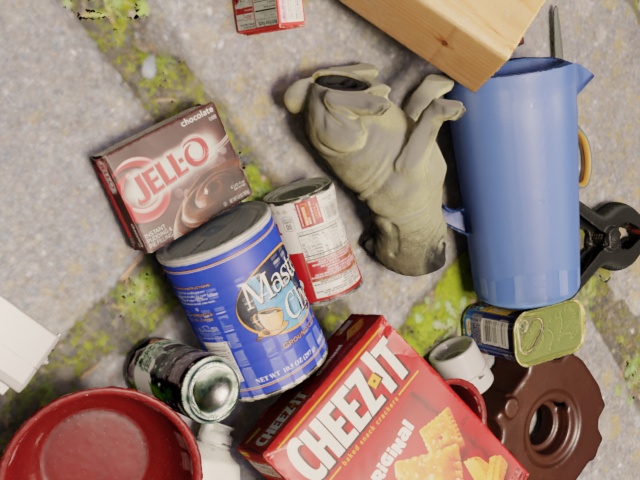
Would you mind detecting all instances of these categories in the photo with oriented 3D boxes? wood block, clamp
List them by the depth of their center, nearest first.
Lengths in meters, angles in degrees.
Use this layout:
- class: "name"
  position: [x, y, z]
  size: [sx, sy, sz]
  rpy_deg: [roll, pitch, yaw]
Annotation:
- class: "wood block"
  position: [0.087, -0.234, 0.944]
  size: [0.206, 0.091, 0.090]
  rpy_deg: [34, 74, -3]
- class: "clamp"
  position: [0.314, -0.010, 1.204]
  size: [0.171, 0.039, 0.120]
  rpy_deg: [-20, 110, -38]

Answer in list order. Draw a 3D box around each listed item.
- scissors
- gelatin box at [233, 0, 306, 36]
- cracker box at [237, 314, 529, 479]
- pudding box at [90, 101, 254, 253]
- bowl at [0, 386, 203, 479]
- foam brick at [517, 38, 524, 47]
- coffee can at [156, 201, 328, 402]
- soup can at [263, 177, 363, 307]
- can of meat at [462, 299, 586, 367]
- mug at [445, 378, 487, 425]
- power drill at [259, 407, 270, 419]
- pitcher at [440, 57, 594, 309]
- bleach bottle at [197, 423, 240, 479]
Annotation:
- class: "scissors"
  position: [0.251, -0.144, 1.162]
  size: [0.096, 0.016, 0.202]
  rpy_deg: [-29, 110, -29]
- class: "gelatin box"
  position: [-0.046, -0.223, 0.915]
  size: [0.030, 0.073, 0.089]
  rpy_deg: [-14, 102, -32]
- class: "cracker box"
  position: [0.061, 0.195, 0.934]
  size: [0.213, 0.072, 0.164]
  rpy_deg: [47, 69, -14]
- class: "pudding box"
  position: [-0.124, -0.054, 0.899]
  size: [0.113, 0.039, 0.090]
  rpy_deg: [-33, 110, -28]
- class: "bowl"
  position: [-0.179, 0.187, 0.860]
  size: [0.162, 0.055, 0.162]
  rpy_deg: [-4, 103, -16]
- class: "foam brick"
  position: [0.151, -0.208, 1.049]
  size: [0.052, 0.078, 0.051]
  rpy_deg: [-26, 109, -30]
- class: "coffee can"
  position: [-0.065, 0.051, 0.911]
  size: [0.102, 0.103, 0.140]
  rpy_deg: [-33, 112, -28]
- class: "soup can"
  position: [-0.006, 0.001, 0.968]
  size: [0.068, 0.069, 0.102]
  rpy_deg: [-26, 108, -30]
- class: "can of meat"
  position: [0.211, 0.090, 1.114]
  size: [0.101, 0.084, 0.057]
  rpy_deg: [-11, 101, -33]
- class: "mug"
  position: [0.093, 0.176, 1.043]
  size: [0.117, 0.082, 0.093]
  rpy_deg: [-9, 100, -34]
- class: "power drill"
  position: [-0.002, 0.266, 0.973]
  size: [0.184, 0.057, 0.187]
  rpy_deg: [35, 54, -23]
- class: "pitcher"
  position: [0.187, -0.058, 1.070]
  size: [0.144, 0.149, 0.243]
  rpy_deg: [-23, 111, -47]
- class: "bleach bottle"
  position: [-0.135, 0.274, 0.911]
  size: [0.102, 0.068, 0.251]
  rpy_deg: [27, 77, -33]
